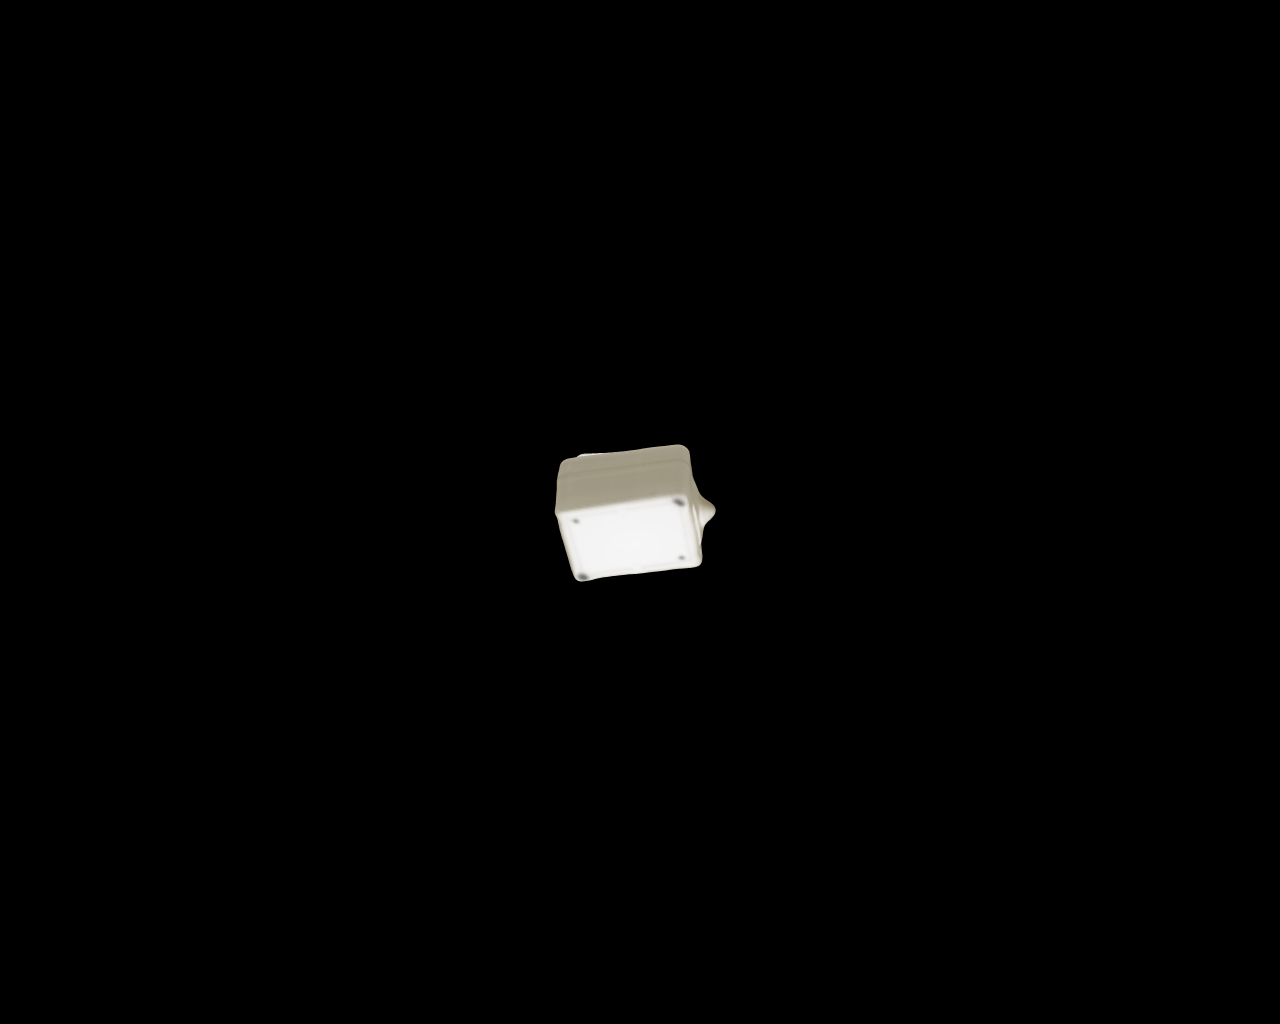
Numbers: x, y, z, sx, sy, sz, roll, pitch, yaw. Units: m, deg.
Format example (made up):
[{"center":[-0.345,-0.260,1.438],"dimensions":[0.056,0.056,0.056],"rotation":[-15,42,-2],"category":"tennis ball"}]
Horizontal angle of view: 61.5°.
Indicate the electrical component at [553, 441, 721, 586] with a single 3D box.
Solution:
[{"center":[0.001,-0.003,0.650],"dimensions":[0.096,0.061,0.061],"rotation":[-7,40,6],"category":"electrical component"}]
